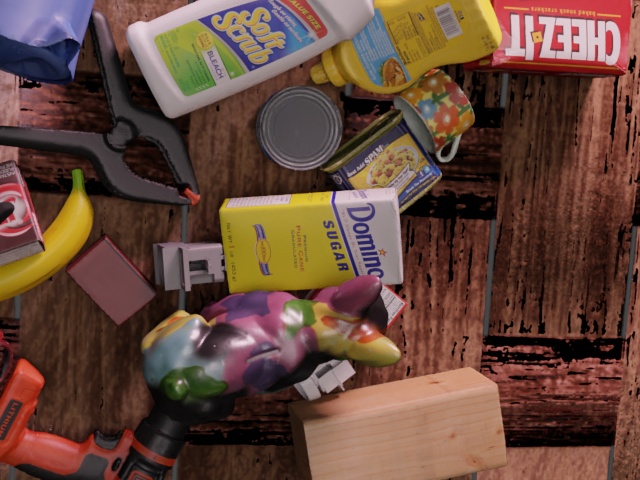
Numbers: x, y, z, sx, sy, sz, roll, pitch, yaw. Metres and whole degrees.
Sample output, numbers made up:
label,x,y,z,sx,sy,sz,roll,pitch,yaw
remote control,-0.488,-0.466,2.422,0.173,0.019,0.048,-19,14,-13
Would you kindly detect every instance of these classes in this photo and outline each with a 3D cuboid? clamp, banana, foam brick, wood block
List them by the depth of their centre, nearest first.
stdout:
label,x,y,z,sx,sy,sz,roll,pitch,yaw
clamp,-0.209,-0.098,1.048,0.164,0.036,0.210,-45,104,-12
banana,-0.293,0.016,1.049,0.197,0.037,0.070,-39,73,-8
foam brick,-0.206,0.039,1.059,0.051,0.053,0.078,-42,101,-5
wood block,0.079,0.202,1.116,0.206,0.091,0.090,-10,98,-10

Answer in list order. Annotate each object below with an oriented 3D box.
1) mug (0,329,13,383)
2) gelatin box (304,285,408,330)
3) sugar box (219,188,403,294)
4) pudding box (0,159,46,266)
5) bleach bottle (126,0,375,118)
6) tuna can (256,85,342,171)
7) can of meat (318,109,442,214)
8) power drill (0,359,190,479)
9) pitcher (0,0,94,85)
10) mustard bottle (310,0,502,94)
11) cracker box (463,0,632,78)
label,x,y,z,sx,sy,sz,roll,pitch,yaw
mug,-0.351,0.118,1.026,0.117,0.093,0.081,11,101,-48
gelatin box,0.036,0.068,1.124,0.089,0.030,0.073,40,86,-12
sugar box,-0.007,0.001,1.069,0.176,0.048,0.093,-4,110,8
pudding box,-0.329,-0.016,1.017,0.113,0.039,0.090,-20,71,-8
bleach bottle,-0.052,-0.210,1.024,0.251,0.068,0.102,-24,103,8
tuna can,-0.022,-0.114,1.090,0.086,0.034,0.086,-1,96,-12
can of meat,0.064,-0.072,1.101,0.102,0.057,0.084,-38,104,-5
power drill,-0.233,0.193,1.067,0.187,0.057,0.184,29,90,-13
pitcher,-0.262,-0.275,0.971,0.149,0.145,0.243,19,80,-13
mustard bottle,0.076,-0.199,1.060,0.192,0.058,0.096,-21,108,23
cracker box,0.239,-0.279,1.100,0.164,0.072,0.214,0,96,-19
